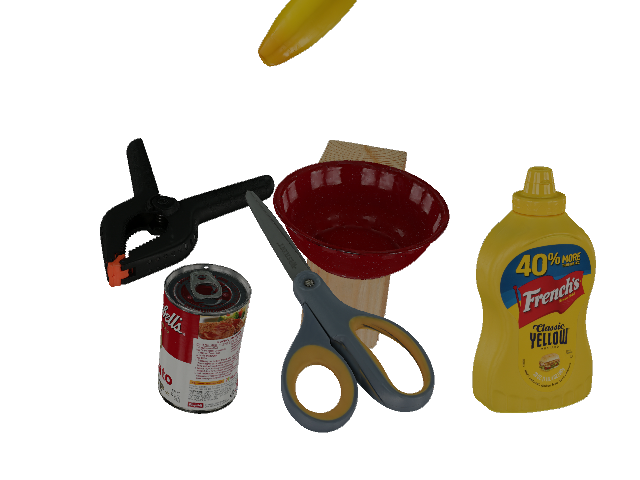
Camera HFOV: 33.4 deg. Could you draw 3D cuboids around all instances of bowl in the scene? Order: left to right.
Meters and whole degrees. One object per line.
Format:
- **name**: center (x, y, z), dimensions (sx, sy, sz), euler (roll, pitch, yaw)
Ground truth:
- **bowl**: center (0.035, -0.012, 0.985), dimensions (0.162, 0.055, 0.162), euler (4, 33, -3)

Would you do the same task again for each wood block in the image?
- **wood block**: center (0.036, 0.004, 1.192), dimensions (0.090, 0.206, 0.090), euler (10, 27, 7)

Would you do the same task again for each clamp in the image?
- **clamp**: center (-0.163, -0.030, 1.056), dimensions (0.165, 0.036, 0.209), euler (20, 41, 18)

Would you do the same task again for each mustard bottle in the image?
- **mustard bottle**: center (0.170, 0.037, 0.843), dimensions (0.096, 0.192, 0.058), euler (-5, 15, -15)

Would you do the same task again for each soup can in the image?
- **soup can**: center (-0.094, 0.079, 0.854), dimensions (0.068, 0.102, 0.068), euler (7, 32, -4)

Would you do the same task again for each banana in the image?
- **banana**: center (0.013, -0.202, 0.759), dimensions (0.070, 0.197, 0.037), euler (-9, -40, 39)

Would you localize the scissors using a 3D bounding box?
- **scissors**: center (-0.017, 0.043, 0.651), dimensions (0.096, 0.016, 0.202), euler (-33, 54, -26)
